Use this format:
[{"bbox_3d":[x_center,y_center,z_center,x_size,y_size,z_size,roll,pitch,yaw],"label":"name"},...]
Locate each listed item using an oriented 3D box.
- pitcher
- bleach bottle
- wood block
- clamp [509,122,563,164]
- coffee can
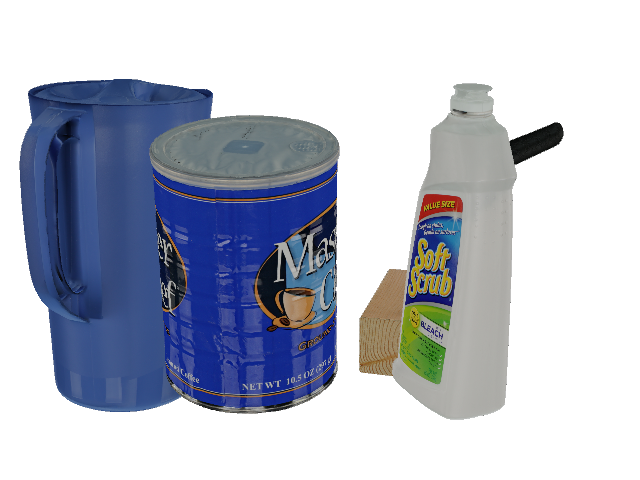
[{"bbox_3d":[-0.154,0.003,0.800,0.149,0.243,0.145,-4,16,-22],"label":"pitcher"},{"bbox_3d":[0.105,0.005,0.818,0.068,0.251,0.103,-8,21,-24],"label":"bleach bottle"},{"bbox_3d":[0.125,0.121,1.605,0.091,0.090,0.206,5,20,14],"label":"wood block"},{"bbox_3d":[0.155,-0.089,1.087,0.120,0.039,0.171,29,55,29],"label":"clamp"},{"bbox_3d":[-0.041,0.011,0.605,0.103,0.140,0.103,0,24,0],"label":"coffee can"}]
